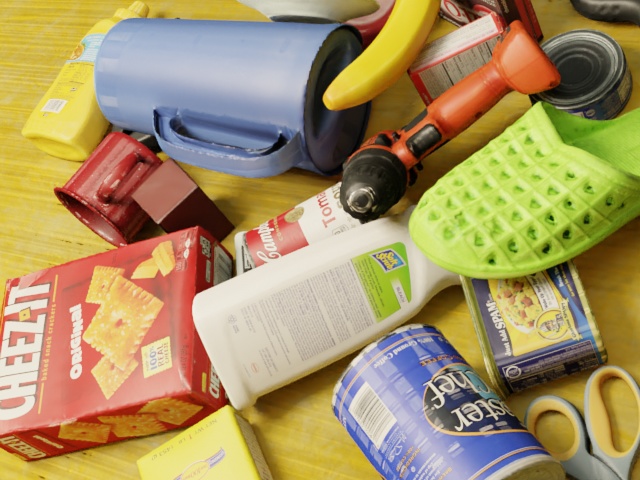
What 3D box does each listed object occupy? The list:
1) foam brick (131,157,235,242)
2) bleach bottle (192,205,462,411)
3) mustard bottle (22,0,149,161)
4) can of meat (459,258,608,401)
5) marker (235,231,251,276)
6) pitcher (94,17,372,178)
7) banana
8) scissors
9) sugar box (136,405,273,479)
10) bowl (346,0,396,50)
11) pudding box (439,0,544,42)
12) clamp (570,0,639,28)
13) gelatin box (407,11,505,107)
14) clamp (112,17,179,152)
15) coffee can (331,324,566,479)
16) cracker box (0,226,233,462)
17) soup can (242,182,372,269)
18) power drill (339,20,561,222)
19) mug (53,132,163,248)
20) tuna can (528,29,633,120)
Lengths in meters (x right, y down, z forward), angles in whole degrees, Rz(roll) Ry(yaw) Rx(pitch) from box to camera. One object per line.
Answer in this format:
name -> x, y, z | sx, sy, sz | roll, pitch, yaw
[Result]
foam brick -> -0.125, -0.026, 0.979 | 0.051, 0.078, 0.053 | -43, 51, -4
bleach bottle -> 0.030, 0.043, 0.854 | 0.251, 0.102, 0.068 | -22, 17, 3
mustard bottle -> -0.237, -0.177, 1.143 | 0.096, 0.058, 0.191 | 11, 66, 43
can of meat -> 0.158, 0.057, 0.792 | 0.084, 0.057, 0.102 | -20, 54, 12
marker -> -0.064, 0.047, 0.938 | 0.020, 0.020, 0.121 | -17, 55, 17
pitcher -> -0.087, -0.134, 0.970 | 0.243, 0.149, 0.145 | 11, 93, 26
banana -> 0.062, -0.186, 0.899 | 0.069, 0.037, 0.197 | 19, 73, -1
scissors -> 0.186, 0.181, 0.727 | 0.096, 0.016, 0.201 | -7, 58, 25
sugar box -> -0.071, 0.224, 0.815 | 0.093, 0.048, 0.176 | -33, 50, 5
bowl -> 0.028, -0.254, 1.028 | 0.162, 0.055, 0.162 | 4, 99, 29
pudding box -> 0.140, -0.219, 0.952 | 0.039, 0.090, 0.114 | -42, 50, -5
clamp -> 0.277, -0.205, 0.900 | 0.210, 0.036, 0.164 | 25, 66, 39
gelatin box -> 0.126, -0.148, 0.926 | 0.089, 0.073, 0.030 | -25, 51, 12
clamp -> -0.149, -0.148, 1.093 | 0.120, 0.039, 0.171 | 19, 75, 39
coffee can -> 0.087, 0.142, 0.747 | 0.103, 0.102, 0.140 | -40, 51, 0
cracker box -> -0.185, 0.092, 0.941 | 0.214, 0.072, 0.164 | -15, 55, 20
soup can -> -0.006, 0.001, 0.906 | 0.102, 0.068, 0.068 | -28, 52, 9
power drill -> 0.097, -0.092, 0.840 | 0.188, 0.057, 0.184 | -36, 8, 18
mug -> -0.191, -0.052, 1.011 | 0.093, 0.117, 0.081 | 37, 73, 0
tuna can -> 0.216, -0.134, 0.895 | 0.086, 0.033, 0.086 | -13, 56, 20
